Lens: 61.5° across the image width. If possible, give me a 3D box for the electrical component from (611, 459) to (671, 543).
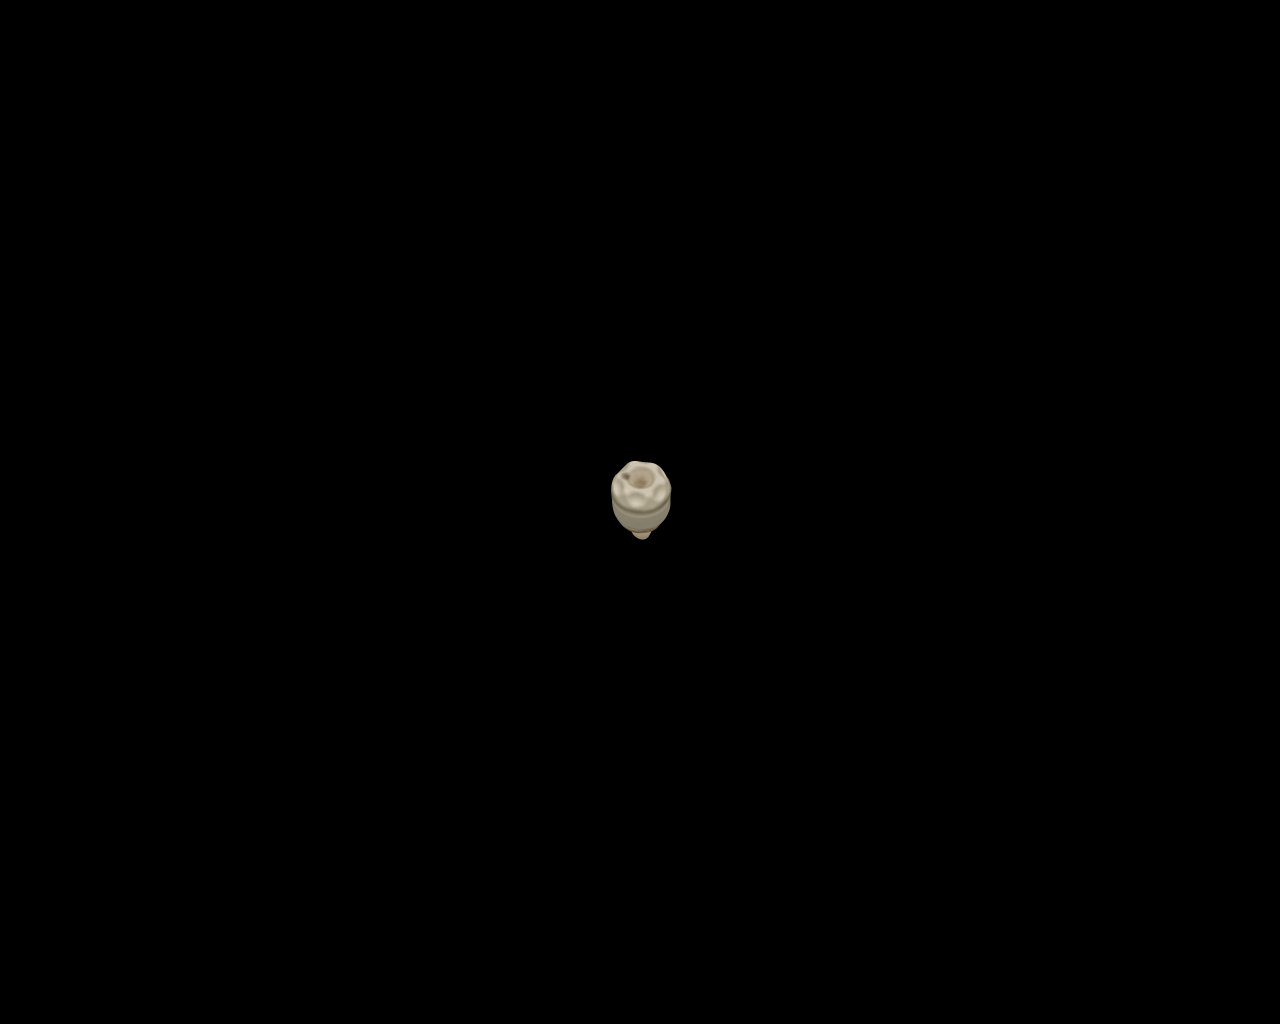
[{"bbox_3d":[0.001,-0.003,0.650,0.035,0.035,0.061,0,-36,0],"label":"electrical component"}]
